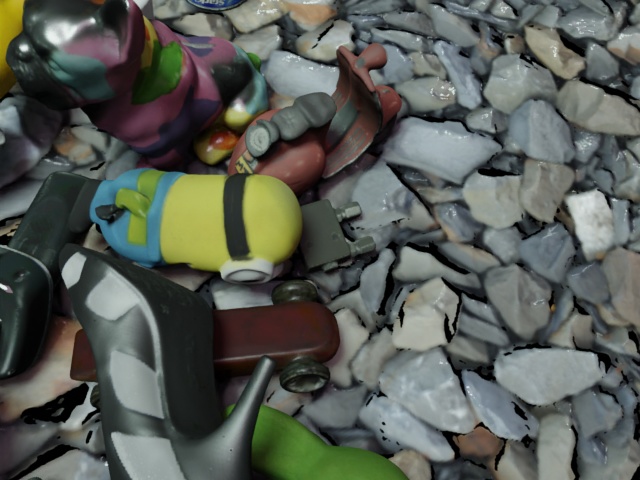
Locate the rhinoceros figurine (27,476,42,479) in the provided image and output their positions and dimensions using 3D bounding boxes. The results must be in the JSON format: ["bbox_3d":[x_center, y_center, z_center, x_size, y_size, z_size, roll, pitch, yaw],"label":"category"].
[{"bbox_3d":[-0.160,0.236,0.328,0.190,0.112,0.073,40,86,21],"label":"rhinoceros figurine"}]

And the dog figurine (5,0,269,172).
[{"bbox_3d":[-0.124,-0.138,0.414,0.191,0.219,0.108,-29,79,-16],"label":"dog figurine"}]

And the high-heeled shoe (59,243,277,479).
[{"bbox_3d":[-0.126,0.099,0.349,0.249,0.086,0.145,23,84,36],"label":"high-heeled shoe"}]

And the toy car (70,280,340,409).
[{"bbox_3d":[-0.085,0.083,0.421,0.202,0.053,0.089,-6,54,-9],"label":"toy car"}]

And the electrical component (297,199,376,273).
[{"bbox_3d":[-0.001,-0.001,0.481,0.094,0.021,0.063,-16,72,-13],"label":"electrical component"}]

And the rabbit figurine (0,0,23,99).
[{"bbox_3d":[-0.272,-0.184,0.432,0.162,0.121,0.173,-35,60,16],"label":"rabbit figurine"}]

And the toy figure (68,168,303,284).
[{"bbox_3d":[-0.104,-0.017,0.428,0.180,0.089,0.082,13,30,9],"label":"toy figure"}]

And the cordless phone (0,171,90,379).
[{"bbox_3d":[-0.269,0.006,0.424,0.147,0.088,0.184,14,57,-2],"label":"cordless phone"}]

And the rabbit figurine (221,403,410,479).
[{"bbox_3d":[-0.017,0.191,0.357,0.170,0.121,0.159,-29,53,-2],"label":"rabbit figurine"}]

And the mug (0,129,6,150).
[{"bbox_3d":[-0.326,-0.070,0.433,0.107,0.080,0.110,-47,44,3],"label":"mug"}]

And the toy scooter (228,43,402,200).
[{"bbox_3d":[0.002,-0.102,0.460,0.184,0.135,0.075,-31,77,-16],"label":"toy scooter"}]
